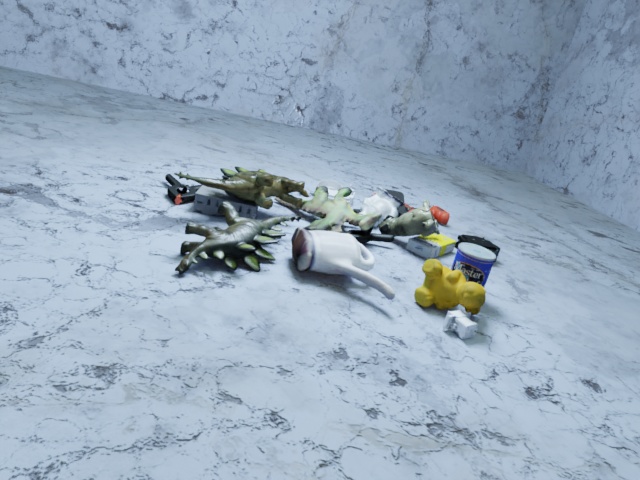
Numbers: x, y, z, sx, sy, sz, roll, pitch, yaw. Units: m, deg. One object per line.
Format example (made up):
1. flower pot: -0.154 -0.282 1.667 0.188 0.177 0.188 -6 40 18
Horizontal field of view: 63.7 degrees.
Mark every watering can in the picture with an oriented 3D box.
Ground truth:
1. watering can: 0.047 0.050 1.340 0.224 0.102 0.353 5 22 -20

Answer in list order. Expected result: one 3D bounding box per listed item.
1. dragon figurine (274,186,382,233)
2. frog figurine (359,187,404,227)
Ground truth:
1. dragon figurine: 0.005 -0.085 1.695 0.410 0.120 0.247 2 23 16
2. frog figurine: 0.204 -0.096 1.855 0.137 0.161 0.121 44 -20 -3
